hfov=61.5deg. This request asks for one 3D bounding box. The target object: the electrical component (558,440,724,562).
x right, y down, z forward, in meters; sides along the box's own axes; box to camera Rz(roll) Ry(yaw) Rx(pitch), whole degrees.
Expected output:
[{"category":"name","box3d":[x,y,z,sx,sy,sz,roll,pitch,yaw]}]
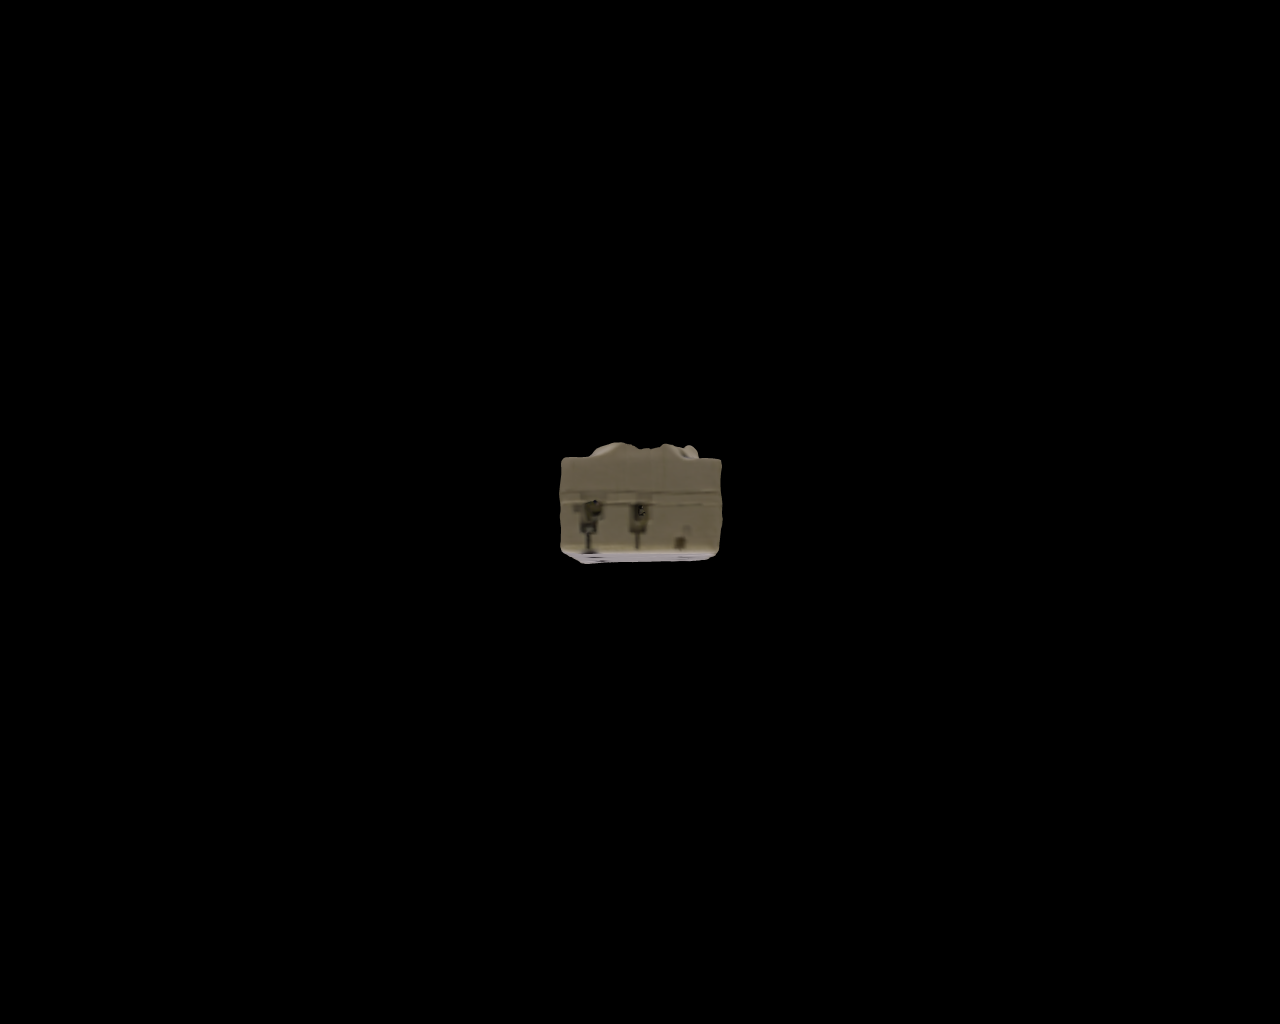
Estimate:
[{"category":"electrical component","box3d":[0.001,-0.003,0.650,0.089,0.061,0.150,0,-4,0]}]
